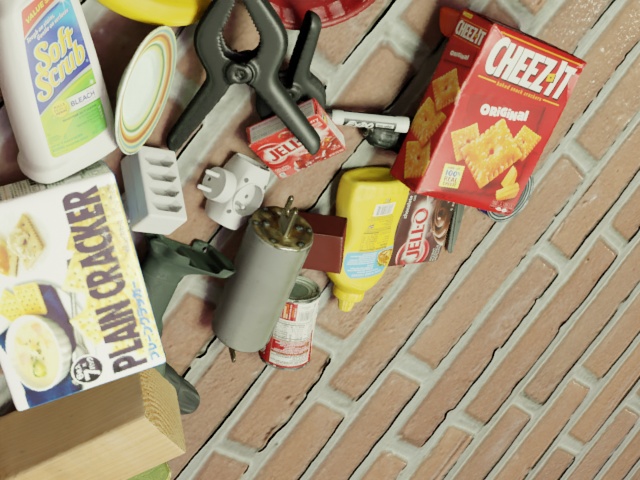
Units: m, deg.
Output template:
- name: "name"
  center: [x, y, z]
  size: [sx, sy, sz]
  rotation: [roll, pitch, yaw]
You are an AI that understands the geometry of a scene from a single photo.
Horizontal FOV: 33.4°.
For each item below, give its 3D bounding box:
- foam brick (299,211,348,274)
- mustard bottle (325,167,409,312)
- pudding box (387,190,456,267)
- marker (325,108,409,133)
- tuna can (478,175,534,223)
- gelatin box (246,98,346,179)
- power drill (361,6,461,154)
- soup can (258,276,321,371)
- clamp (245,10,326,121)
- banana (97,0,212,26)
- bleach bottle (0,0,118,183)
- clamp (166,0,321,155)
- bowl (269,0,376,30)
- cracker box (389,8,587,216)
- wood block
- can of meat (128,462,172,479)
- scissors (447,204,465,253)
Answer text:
- name: "foam brick"
  center: [-0.008, 0.002, 1.277]
  size: [0.078, 0.051, 0.053]
  rotation: [8, 120, 5]
- name: "mustard bottle"
  center: [0.051, 0.005, 1.348]
  size: [0.096, 0.058, 0.192]
  rotation: [-10, 123, -40]
- name: "pudding box"
  center: [0.126, -0.023, 1.402]
  size: [0.089, 0.039, 0.113]
  rotation: [-6, 121, -35]
- name: "marker"
  center: [0.044, -0.141, 1.245]
  size: [0.121, 0.020, 0.020]
  rotation: [5, 116, -13]
- name: "tuna can"
  center: [0.253, -0.069, 1.475]
  size: [0.086, 0.034, 0.086]
  rotation: [-20, 128, -28]
- name: "gelatin box"
  center: [-0.026, -0.111, 1.186]
  size: [0.089, 0.030, 0.073]
  rotation: [-23, 142, 17]
- name: "power drill"
  center: [0.152, -0.185, 1.305]
  size: [0.184, 0.057, 0.188]
  rotation: [7, 114, -33]
- name: "soup can"
  center: [-0.038, 0.103, 1.335]
  size: [0.068, 0.069, 0.102]
  rotation: [-10, 123, -33]
- name: "clamp"
  center: [-0.049, -0.169, 1.162]
  size: [0.120, 0.039, 0.171]
  rotation: [-9, 138, 2]
- name: "banana"
  center: [-0.181, -0.248, 1.018]
  size: [0.197, 0.037, 0.069]
  rotation: [33, 95, -45]
- name: "bleach bottle"
  center: [-0.262, -0.182, 0.978]
  size: [0.102, 0.068, 0.251]
  rotation: [-33, 132, -28]
- name: "clamp"
  center: [-0.090, -0.172, 1.093]
  size: [0.164, 0.036, 0.210]
  rotation: [-6, 125, 2]
- name: "bowl"
  center: [-0.005, -0.291, 1.090]
  size: [0.162, 0.055, 0.162]
  rotation: [-12, 148, -8]
- name: "cracker box"
  center: [0.201, -0.145, 1.271]
  size: [0.163, 0.072, 0.214]
  rotation: [12, 110, -36]
- name: "wood block"
  center: [-0.261, 0.219, 1.164]
  size: [0.206, 0.091, 0.090]
  rotation: [-26, 137, 8]
- name: "can of meat"
  center: [-0.228, 0.244, 1.265]
  size: [0.057, 0.084, 0.102]
  rotation: [-31, 132, -18]
- name: "scissors"
  center: [0.181, -0.075, 1.428]
  size: [0.096, 0.016, 0.202]
  rotation: [7, 112, -39]
